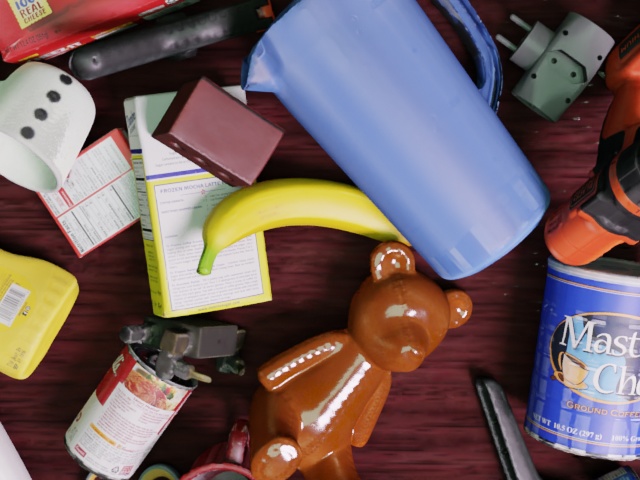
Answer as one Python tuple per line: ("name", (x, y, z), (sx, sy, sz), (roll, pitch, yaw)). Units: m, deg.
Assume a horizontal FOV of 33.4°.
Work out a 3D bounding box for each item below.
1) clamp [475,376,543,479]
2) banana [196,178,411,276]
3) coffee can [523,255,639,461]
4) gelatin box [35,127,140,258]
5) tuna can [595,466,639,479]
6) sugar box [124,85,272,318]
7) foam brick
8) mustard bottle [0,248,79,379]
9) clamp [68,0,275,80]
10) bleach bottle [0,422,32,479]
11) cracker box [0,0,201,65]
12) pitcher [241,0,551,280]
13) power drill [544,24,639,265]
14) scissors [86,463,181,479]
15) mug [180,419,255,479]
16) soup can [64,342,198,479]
("clamp", (0.172, 0.222, 0.881), (0.210, 0.036, 0.164), (28, 82, -9))
("banana", (-0.013, -0.016, 0.845), (0.197, 0.037, 0.069), (-8, 83, -23))
("coffee can", (0.220, 0.088, 0.836), (0.103, 0.103, 0.140), (7, 98, 3))
("gelatin box", (-0.181, -0.039, 0.882), (0.089, 0.030, 0.073), (-32, 96, 7))
("tuna can", (0.254, 0.226, 0.860), (0.034, 0.086, 0.086), (-26, 95, 4))
("sugar box", (-0.098, -0.031, 0.855), (0.093, 0.048, 0.176), (-9, 94, -23))
("foam brick", (-0.078, -0.080, 0.808), (0.078, 0.053, 0.051), (32, 79, -21))
("mustard bottle", (-0.304, 0.032, 0.880), (0.191, 0.058, 0.096), (27, 73, 1))
("clamp", (-0.116, -0.154, 0.820), (0.171, 0.120, 0.039), (-19, 108, -2))
("bleach bottle", (-0.302, 0.207, 0.906), (0.102, 0.068, 0.251), (-27, 97, 7))
("cracker box", (-0.202, -0.265, 0.834), (0.164, 0.072, 0.214), (-19, 95, 5))
("pitcher", (0.071, -0.098, 0.817), (0.149, 0.144, 0.243), (-37, 98, 25))
("power drill", (0.237, -0.086, 0.758), (0.057, 0.185, 0.187), (31, 59, -7))
("scissors", (-0.135, 0.279, 0.926), (0.096, 0.016, 0.202), (-27, 95, 6))
("mug", (-0.074, 0.204, 0.880), (0.093, 0.081, 0.117), (8, 98, 2))
("soup can", (-0.157, 0.141, 0.884), (0.068, 0.068, 0.102), (35, 99, -1))
